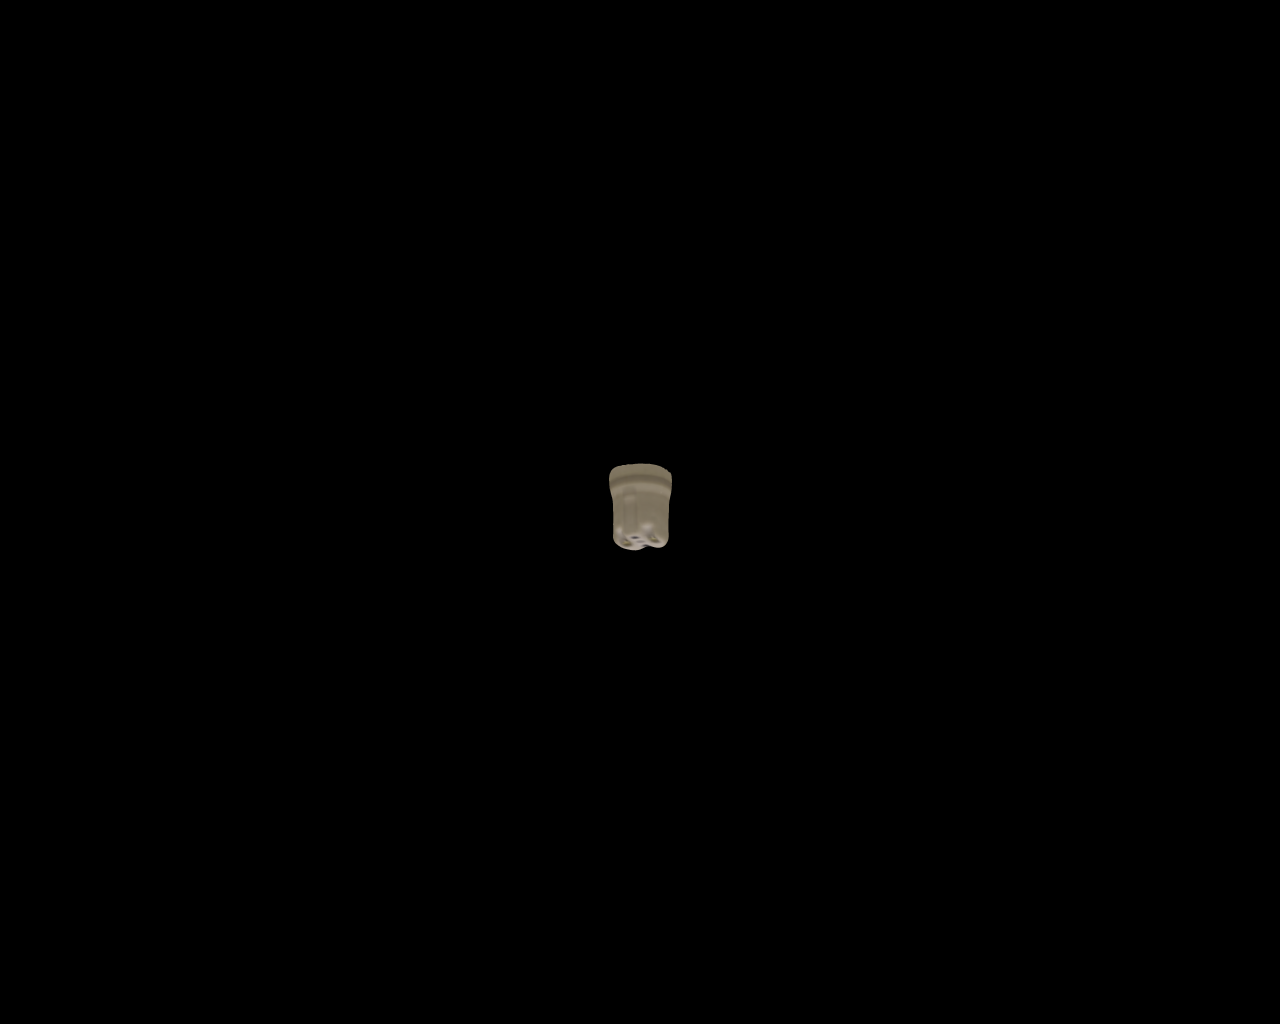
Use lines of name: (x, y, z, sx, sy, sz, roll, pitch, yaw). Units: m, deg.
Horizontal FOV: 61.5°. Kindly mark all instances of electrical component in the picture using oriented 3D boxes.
electrical component: (0.001, -0.003, 0.650, 0.040, 0.046, 0.040, 0, -18, 0)
